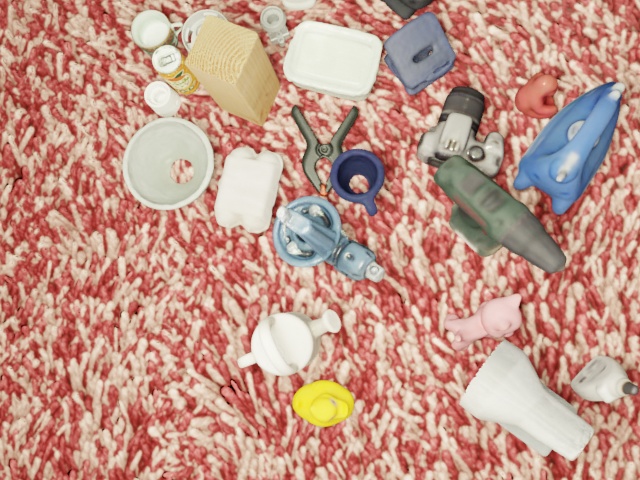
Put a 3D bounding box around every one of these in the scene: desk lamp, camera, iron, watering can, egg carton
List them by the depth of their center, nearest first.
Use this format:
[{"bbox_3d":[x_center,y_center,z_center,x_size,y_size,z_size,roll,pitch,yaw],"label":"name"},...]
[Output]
[{"bbox_3d":[0.310,0.246,0.864,0.203,0.213,0.118,35,88,9],"label":"desk lamp"},{"bbox_3d":[-0.053,0.162,0.921,0.101,0.194,0.173,43,90,9],"label":"watering can"},{"bbox_3d":[0.432,-0.176,0.934,0.118,0.141,0.258,33,88,9],"label":"iron"},{"bbox_3d":[0.250,-0.186,0.974,0.143,0.101,0.137,18,86,8],"label":"camera"},{"bbox_3d":[-0.127,-0.090,1.019,0.107,0.069,0.150,11,85,7],"label":"egg carton"}]

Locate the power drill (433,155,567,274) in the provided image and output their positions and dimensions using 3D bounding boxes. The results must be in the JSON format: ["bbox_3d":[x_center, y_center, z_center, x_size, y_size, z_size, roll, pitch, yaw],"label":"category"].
[{"bbox_3d":[0.271,-0.031,0.901,0.075,0.208,0.229,-45,81,0],"label":"power drill"}]

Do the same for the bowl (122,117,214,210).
[{"bbox_3d":[-0.263,-0.131,1.035,0.167,0.075,0.167,-1,84,6],"label":"bowl"}]

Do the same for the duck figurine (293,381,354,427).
[{"bbox_3d":[0.003,0.278,0.957,0.104,0.086,0.077,4,84,6],"label":"duck figurine"}]

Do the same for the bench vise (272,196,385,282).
[{"bbox_3d":[0.011,-0.008,0.920,0.207,0.220,0.121,13,85,7],"label":"bench vise"}]

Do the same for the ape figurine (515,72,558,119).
[{"bbox_3d":[0.375,-0.251,0.973,0.076,0.092,0.078,4,84,7],"label":"ape figurine"}]

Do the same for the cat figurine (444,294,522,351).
[{"bbox_3d":[0.270,0.135,0.929,0.128,0.118,0.067,-25,82,3],"label":"cat figurine"}]

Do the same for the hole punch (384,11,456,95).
[{"bbox_3d":[0.177,-0.326,1.002,0.108,0.091,0.101,-35,81,1],"label":"hole punch"}]

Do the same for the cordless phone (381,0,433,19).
[{"bbox_3d":[0.139,-0.479,0.975,0.147,0.185,0.094,38,89,9],"label":"cordless phone"}]

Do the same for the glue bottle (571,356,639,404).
[{"bbox_3d":[0.443,0.219,0.874,0.078,0.173,0.037,-44,81,0],"label":"glue bottle"}]

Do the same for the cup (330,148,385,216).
[{"bbox_3d":[0.072,-0.091,0.985,0.091,0.095,0.118,-24,82,3],"label":"cup"}]
